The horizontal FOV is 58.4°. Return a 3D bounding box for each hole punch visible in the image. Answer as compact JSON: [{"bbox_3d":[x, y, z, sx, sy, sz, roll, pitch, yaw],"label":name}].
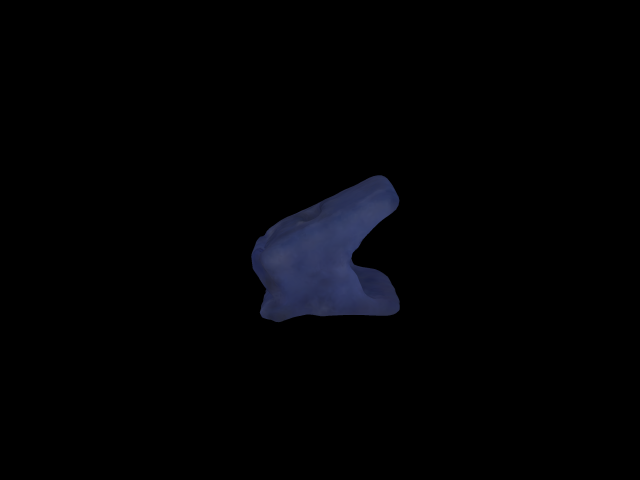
[{"bbox_3d":[0.004,0.001,0.400,0.101,0.091,0.108,0,11,-2],"label":"hole punch"}]
